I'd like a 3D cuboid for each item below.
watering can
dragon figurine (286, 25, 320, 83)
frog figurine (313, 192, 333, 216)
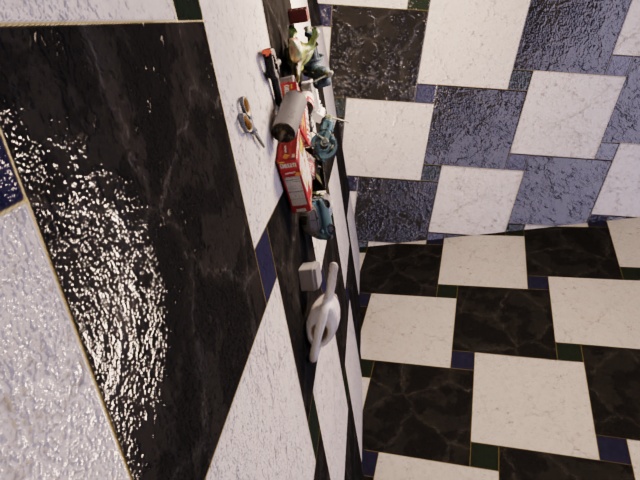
[{"bbox_3d":[0.021,0.224,1.689,0.226,0.104,0.345,-47,151,-81],"label":"watering can"},{"bbox_3d":[-0.090,-0.629,1.884,0.405,0.122,0.246,106,-2,-75],"label":"dragon figurine"},{"bbox_3d":[0.006,-0.099,1.963,0.156,0.123,0.140,64,-1,-34],"label":"frog figurine"}]
